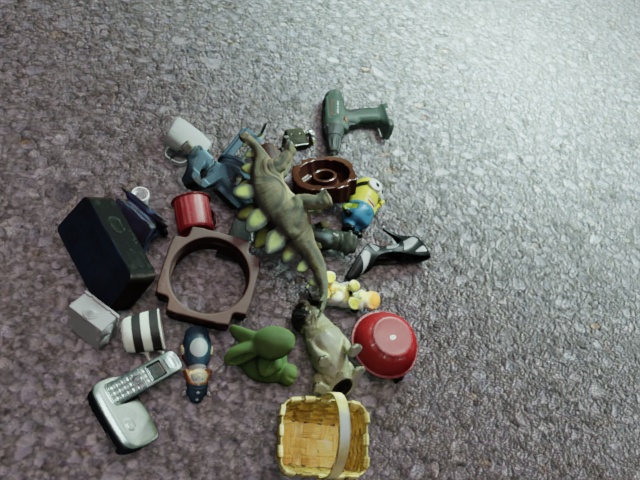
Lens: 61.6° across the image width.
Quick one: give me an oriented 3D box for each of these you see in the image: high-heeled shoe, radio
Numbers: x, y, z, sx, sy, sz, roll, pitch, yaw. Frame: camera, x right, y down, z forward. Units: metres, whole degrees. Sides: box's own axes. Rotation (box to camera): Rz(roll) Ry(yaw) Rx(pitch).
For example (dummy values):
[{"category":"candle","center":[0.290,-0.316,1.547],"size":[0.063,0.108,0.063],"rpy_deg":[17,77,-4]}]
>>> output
[{"category":"high-heeled shoe","center":[0.172,0.060,1.332],"size":[0.145,0.086,0.249],"rpy_deg":[37,51,9]},{"category":"radio","center":[-0.449,0.026,1.130],"size":[0.230,0.131,0.073],"rpy_deg":[54,24,15]}]

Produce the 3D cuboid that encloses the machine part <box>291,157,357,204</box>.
[{"category":"machine part","center":[0.010,-0.153,1.387],"size":[0.179,0.056,0.179],"rpy_deg":[0,37,0]}]

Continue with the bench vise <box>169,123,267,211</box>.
[{"category":"bench vise","center":[-0.224,-0.195,1.320],"size":[0.223,0.129,0.240],"rpy_deg":[40,63,-14]}]

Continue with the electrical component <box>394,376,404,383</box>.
[{"category":"electrical component","center":[0.143,0.267,1.230],"size":[0.119,0.047,0.075],"rpy_deg":[32,57,1]}]

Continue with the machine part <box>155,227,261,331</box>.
[{"category":"machine part","center":[-0.243,0.087,1.177],"size":[0.201,0.087,0.201],"rpy_deg":[15,69,-8]}]

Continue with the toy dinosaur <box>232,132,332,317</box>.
[{"category":"toy dinosaur","center":[-0.076,-0.058,1.214],"size":[0.198,0.105,0.471],"rpy_deg":[-31,75,-10]}]

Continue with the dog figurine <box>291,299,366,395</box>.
[{"category":"dog figurine","center":[0.003,0.241,1.187],"size":[0.121,0.172,0.191],"rpy_deg":[-5,28,-27]}]

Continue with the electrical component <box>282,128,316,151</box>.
[{"category":"electrical component","center":[-0.058,-0.278,1.482],"size":[0.102,0.045,0.078],"rpy_deg":[-5,64,-20]}]

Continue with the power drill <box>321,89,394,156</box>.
[{"category":"power drill","center":[0.103,-0.330,1.549],"size":[0.207,0.086,0.232],"rpy_deg":[-4,60,-11]}]

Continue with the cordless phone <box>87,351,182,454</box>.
[{"category":"cordless phone","center":[-0.336,0.310,1.041],"size":[0.184,0.088,0.147],"rpy_deg":[-28,72,-33]}]

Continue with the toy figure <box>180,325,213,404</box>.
[{"category":"toy figure","center":[-0.256,0.256,1.110],"size":[0.064,0.057,0.154],"rpy_deg":[-9,64,4]}]

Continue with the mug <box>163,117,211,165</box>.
[{"category":"mug","center":[-0.337,-0.240,1.359],"size":[0.107,0.081,0.109],"rpy_deg":[28,72,-11]}]

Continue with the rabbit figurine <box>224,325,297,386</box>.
[{"category":"rabbit figurine","center":[-0.112,0.217,1.107],"size":[0.159,0.170,0.121],"rpy_deg":[12,58,-11]}]

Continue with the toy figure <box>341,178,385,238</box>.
[{"category":"toy figure","center":[0.105,-0.089,1.402],"size":[0.089,0.082,0.180],"rpy_deg":[15,61,24]}]

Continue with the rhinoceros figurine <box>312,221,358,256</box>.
[{"category":"rhinoceros figurine","center":[-0.003,-0.004,1.310],"size":[0.190,0.112,0.073],"rpy_deg":[10,80,4]}]

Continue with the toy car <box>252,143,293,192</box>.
[{"category":"toy car","center":[-0.123,-0.169,1.397],"size":[0.089,0.053,0.202],"rpy_deg":[0,60,-21]}]

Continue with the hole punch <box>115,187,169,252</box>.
[{"category":"hole punch","center":[-0.411,-0.035,1.199],"size":[0.142,0.115,0.092],"rpy_deg":[41,66,9]}]

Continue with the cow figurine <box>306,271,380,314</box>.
[{"category":"cow figurine","center":[0.054,0.133,1.260],"size":[0.167,0.098,0.068],"rpy_deg":[21,66,-21]}]

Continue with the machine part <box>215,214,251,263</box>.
[{"category":"machine part","center":[-0.198,-0.009,1.290],"size":[0.084,0.039,0.139],"rpy_deg":[17,59,-1]}]
